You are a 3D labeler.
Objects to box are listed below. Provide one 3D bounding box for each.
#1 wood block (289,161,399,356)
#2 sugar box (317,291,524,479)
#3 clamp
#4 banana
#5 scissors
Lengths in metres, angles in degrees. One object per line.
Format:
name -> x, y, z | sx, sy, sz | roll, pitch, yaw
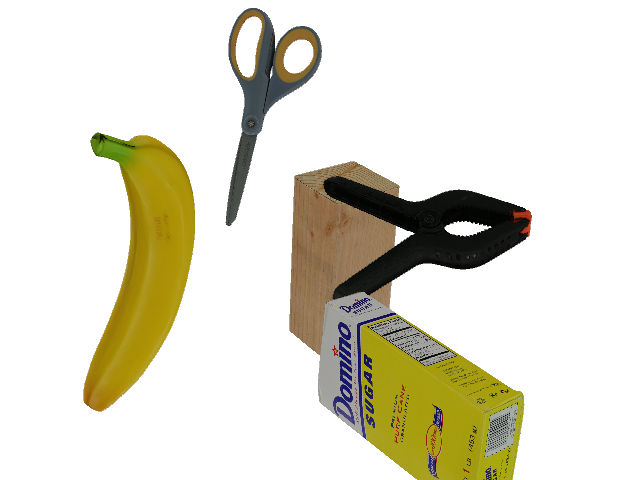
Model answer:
wood block -> 0.025, 0.025, 1.252 | 0.090, 0.206, 0.090 | -16, 32, -32
sugar box -> 0.066, 0.116, 0.779 | 0.048, 0.093, 0.176 | -15, 30, -37
clamp -> 0.103, -0.001, 1.053 | 0.210, 0.164, 0.036 | 1, -41, 5
banana -> -0.105, 0.014, 0.617 | 0.069, 0.198, 0.037 | -15, 41, -30
scissors -> -0.044, -0.116, 0.991 | 0.096, 0.202, 0.016 | -2, -2, 6
